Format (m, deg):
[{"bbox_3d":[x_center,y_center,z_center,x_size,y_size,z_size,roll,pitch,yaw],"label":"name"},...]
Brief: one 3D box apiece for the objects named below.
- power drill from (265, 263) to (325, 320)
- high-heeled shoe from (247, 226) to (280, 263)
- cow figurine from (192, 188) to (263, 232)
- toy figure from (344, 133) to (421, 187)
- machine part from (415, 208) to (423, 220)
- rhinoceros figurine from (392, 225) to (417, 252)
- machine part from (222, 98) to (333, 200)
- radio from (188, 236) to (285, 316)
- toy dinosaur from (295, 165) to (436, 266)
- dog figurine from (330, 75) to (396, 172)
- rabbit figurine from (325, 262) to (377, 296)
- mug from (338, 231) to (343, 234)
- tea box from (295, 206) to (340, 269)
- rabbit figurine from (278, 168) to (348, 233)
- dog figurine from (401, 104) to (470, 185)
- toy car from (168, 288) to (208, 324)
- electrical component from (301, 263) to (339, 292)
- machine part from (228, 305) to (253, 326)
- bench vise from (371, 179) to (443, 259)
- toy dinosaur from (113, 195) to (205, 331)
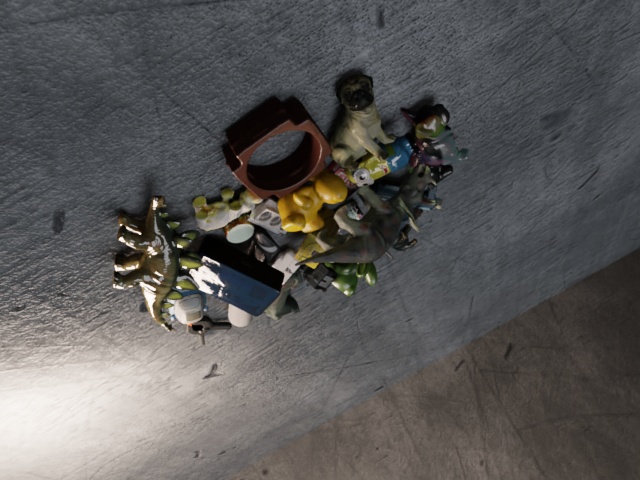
[{"bbox_3d":[-0.093,0.152,1.655,0.232,0.086,0.207,-19,152,-22],"label":"power drill"},{"bbox_3d":[-0.178,0.046,1.414,0.145,0.086,0.248,-39,162,-5],"label":"high-heeled shoe"},{"bbox_3d":[-0.210,-0.069,1.259,0.167,0.068,0.098,-17,152,-12],"label":"cow figurine"},{"bbox_3d":[0.145,-0.192,1.278,0.180,0.089,0.082,-30,120,6],"label":"toy figure"},{"bbox_3d":[0.246,-0.085,1.620,0.139,0.039,0.084,-5,133,-30],"label":"machine part"},{"bbox_3d":[0.223,-0.009,1.684,0.112,0.073,0.190,-34,151,30],"label":"rhinoceros figurine"},{"bbox_3d":[-0.091,-0.194,1.156,0.201,0.087,0.201,-34,146,9],"label":"machine part"},{"bbox_3d":[-0.220,0.097,1.380,0.229,0.073,0.131,29,129,-13],"label":"radio"},{"bbox_3d":[0.128,-0.024,1.325,0.405,0.192,0.131,-49,175,-19],"label":"toy dinosaur"},{"bbox_3d":[0.063,-0.265,1.193,0.172,0.121,0.190,-18,124,23],"label":"dog figurine"},{"bbox_3d":[0.104,0.076,1.656,0.121,0.159,0.170,28,103,-42],"label":"rabbit figurine"},{"bbox_3d":[0.028,0.032,1.578,0.109,0.081,0.107,-31,158,-7],"label":"mug"},{"bbox_3d":[-0.003,-0.004,1.434,0.098,0.068,0.169,-63,-178,-27],"label":"tea box"},{"bbox_3d":[-0.008,-0.109,1.275,0.173,0.162,0.122,-23,156,37],"label":"rabbit figurine"},{"bbox_3d":[0.262,-0.243,1.345,0.191,0.108,0.219,-41,142,24],"label":"dog figurine"},{"bbox_3d":[-0.355,0.171,1.459,0.109,0.103,0.161,-15,148,-23],"label":"toy car"},{"bbox_3d":[-0.003,0.104,1.584,0.075,0.048,0.119,-49,150,3],"label":"electrical component"},{"bbox_3d":[-0.231,0.192,1.587,0.079,0.079,0.243,-16,156,-19],"label":"machine part"},{"bbox_3d":[0.225,-0.077,1.517,0.223,0.129,0.240,2,124,-30],"label":"bench vise"},{"bbox_3d":[-0.374,0.069,1.244,0.198,0.105,0.470,6,136,-18],"label":"toy dinosaur"}]
